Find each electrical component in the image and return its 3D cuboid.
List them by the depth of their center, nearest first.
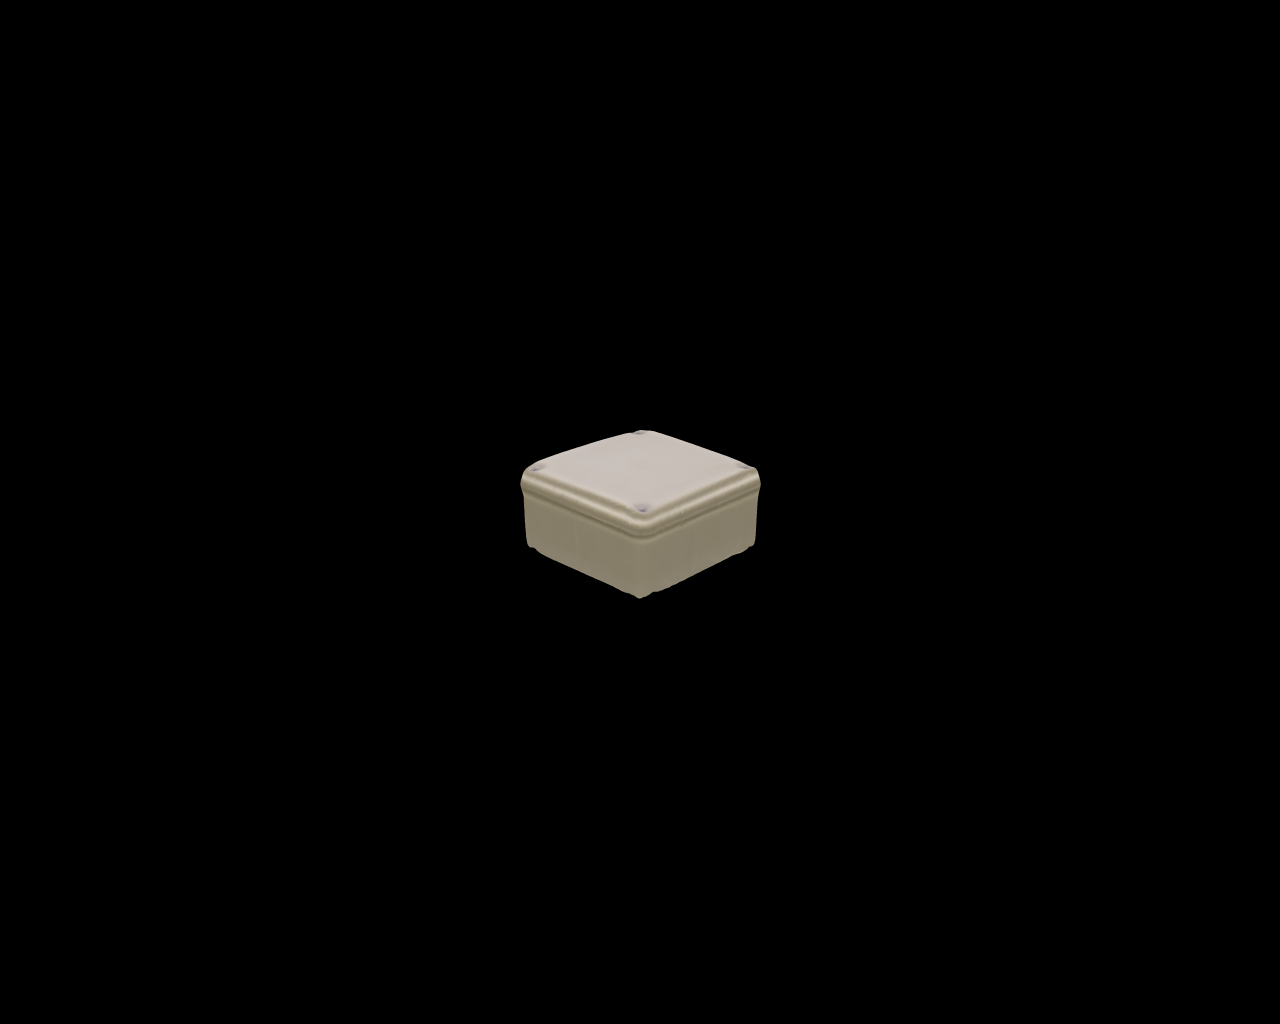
[{"bbox_3d":[0.001,-0.003,0.650,0.109,0.056,0.109,-22,32,-40],"label":"electrical component"}]
